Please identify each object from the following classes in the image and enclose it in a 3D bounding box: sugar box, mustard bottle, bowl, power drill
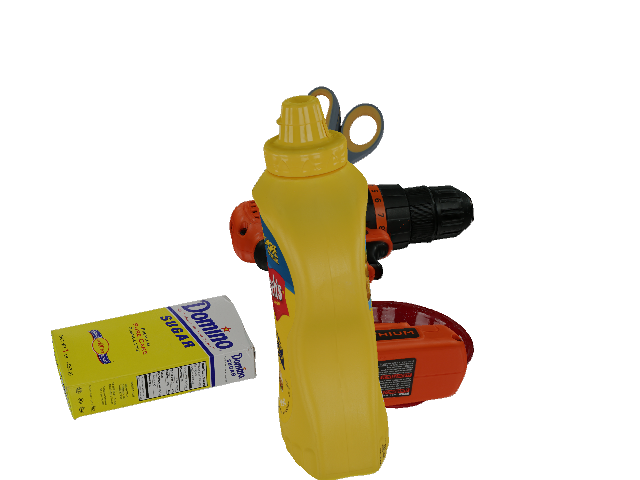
[{"bbox_3d":[-0.158,0.107,1.008,0.176,0.048,0.093,-14,36,-16],"label":"sugar box"},{"bbox_3d":[-0.001,0.020,0.550,0.058,0.192,0.096,-7,23,-5],"label":"mustard bottle"},{"bbox_3d":[0.072,0.122,1.079,0.162,0.055,0.162,2,25,-1],"label":"bowl"},{"bbox_3d":[0.039,0.029,0.740,0.184,0.057,0.188,-7,39,-9],"label":"power drill"}]

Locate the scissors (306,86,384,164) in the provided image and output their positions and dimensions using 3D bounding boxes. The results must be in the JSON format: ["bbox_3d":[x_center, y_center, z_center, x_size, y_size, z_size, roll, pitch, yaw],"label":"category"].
[{"bbox_3d":[0.019,-0.059,1.078,0.096,0.202,0.016,-3,-11,0],"label":"scissors"}]
